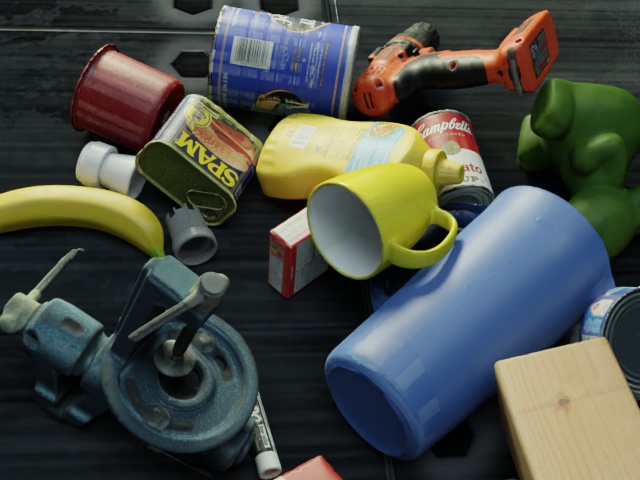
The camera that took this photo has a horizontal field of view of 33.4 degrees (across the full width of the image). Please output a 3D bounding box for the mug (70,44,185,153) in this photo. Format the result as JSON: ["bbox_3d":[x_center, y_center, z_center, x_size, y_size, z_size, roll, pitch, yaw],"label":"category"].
[{"bbox_3d":[-0.183,-0.136,1.057,0.081,0.093,0.117,24,16,7],"label":"mug"}]

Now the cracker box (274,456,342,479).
[{"bbox_3d":[-0.043,0.266,0.727,0.213,0.072,0.164,-24,43,-24],"label":"cracker box"}]

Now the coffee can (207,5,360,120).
[{"bbox_3d":[-0.036,-0.177,1.088,0.140,0.103,0.102,9,50,2],"label":"coffee can"}]

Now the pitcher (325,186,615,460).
[{"bbox_3d":[0.115,0.065,0.898,0.242,0.149,0.145,-37,100,-27],"label":"pitcher"}]

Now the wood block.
[{"bbox_3d":[0.197,0.181,0.760,0.091,0.090,0.206,-14,42,2],"label":"wood block"}]

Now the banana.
[{"bbox_3d":[-0.227,-0.020,0.979,0.198,0.037,0.069,11,50,2],"label":"banana"}]

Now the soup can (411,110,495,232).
[{"bbox_3d":[0.127,-0.067,1.040,0.068,0.068,0.102,-3,52,-9],"label":"soup can"}]

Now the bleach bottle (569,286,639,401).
[{"bbox_3d":[0.309,0.072,0.949,0.250,0.068,0.103,-21,61,-20],"label":"bleach bottle"}]

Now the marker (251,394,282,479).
[{"bbox_3d":[-0.056,0.139,0.880,0.020,0.020,0.121,-9,53,-14],"label":"marker"}]

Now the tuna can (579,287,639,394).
[{"bbox_3d":[0.253,0.080,0.864,0.086,0.034,0.086,0,89,-23],"label":"tuna can"}]

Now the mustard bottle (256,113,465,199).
[{"bbox_3d":[0.043,-0.072,1.004,0.192,0.058,0.096,8,46,26],"label":"mustard bottle"}]

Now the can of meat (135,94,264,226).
[{"bbox_3d":[-0.110,-0.078,1.011,0.102,0.058,0.083,39,47,-13],"label":"can of meat"}]

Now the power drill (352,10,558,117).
[{"bbox_3d":[0.143,-0.187,1.095,0.188,0.057,0.184,-5,30,31],"label":"power drill"}]

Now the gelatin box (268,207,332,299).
[{"bbox_3d":[-0.006,0.001,0.964,0.089,0.073,0.030,-35,61,-29],"label":"gelatin box"}]
